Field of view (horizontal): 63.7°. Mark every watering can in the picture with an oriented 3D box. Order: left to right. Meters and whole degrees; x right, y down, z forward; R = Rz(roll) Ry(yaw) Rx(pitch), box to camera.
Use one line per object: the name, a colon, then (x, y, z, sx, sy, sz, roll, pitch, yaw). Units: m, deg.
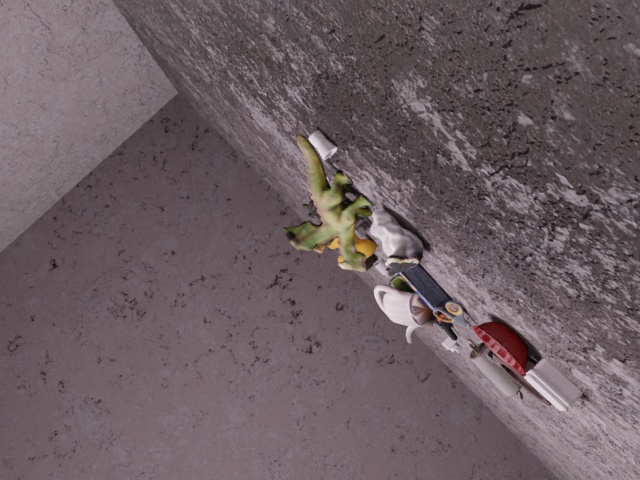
watering can: (0.343, 0.291, 1.978, 0.224, 0.106, 0.342, -1, 133, 49)

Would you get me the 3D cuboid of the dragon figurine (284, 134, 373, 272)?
dragon figurine: (0.004, -0.073, 1.442, 0.408, 0.243, 0.123, 45, 180, -10)

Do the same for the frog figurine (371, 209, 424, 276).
frog figurine: (0.194, -0.006, 1.302, 0.135, 0.122, 0.162, 38, -140, -57)
